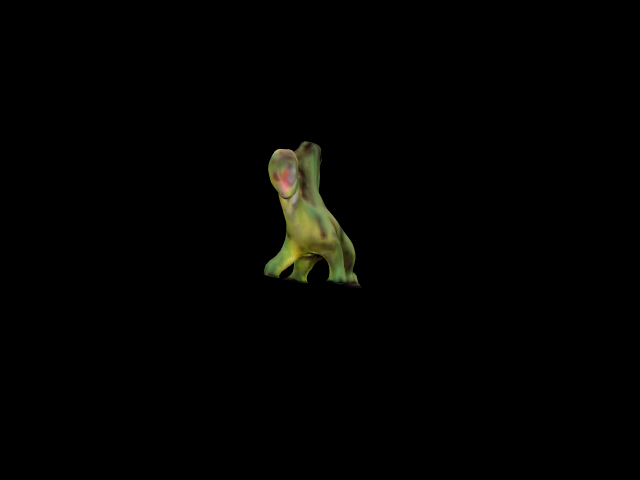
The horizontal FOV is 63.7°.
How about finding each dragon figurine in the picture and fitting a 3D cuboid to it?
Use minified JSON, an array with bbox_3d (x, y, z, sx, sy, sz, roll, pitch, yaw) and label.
[{"bbox_3d":[0.003,-0.043,0.850,0.122,0.244,0.408,-2,-8,16],"label":"dragon figurine"}]
